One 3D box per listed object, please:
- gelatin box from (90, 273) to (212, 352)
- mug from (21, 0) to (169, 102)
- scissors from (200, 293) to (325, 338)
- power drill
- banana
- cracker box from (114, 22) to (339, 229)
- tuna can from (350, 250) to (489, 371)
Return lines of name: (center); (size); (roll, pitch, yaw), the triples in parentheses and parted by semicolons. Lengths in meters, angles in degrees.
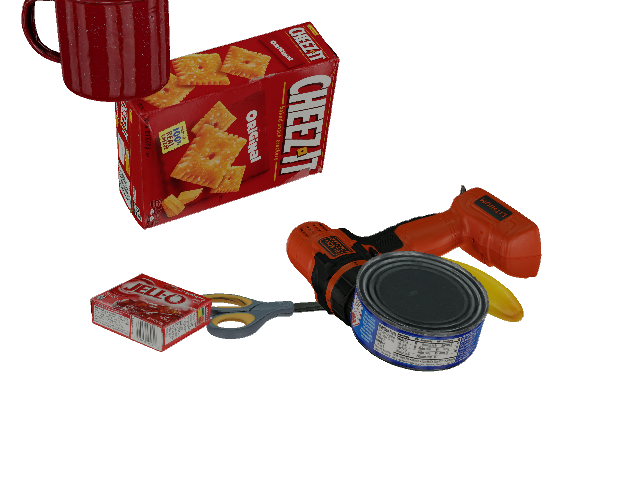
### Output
gelatin box: (-0.159, 0.065, 1.002); (0.089, 0.030, 0.073); (19, 27, 28)
mug: (-0.166, -0.156, 0.797); (0.117, 0.081, 0.093); (5, 32, 3)
scissors: (-0.046, 0.085, 1.199); (0.201, 0.016, 0.096); (4, 24, -7)
power drill: (0.085, 0.018, 0.882); (0.187, 0.057, 0.185); (-14, 30, -21)
banana: (0.121, 0.045, 1.113); (0.198, 0.037, 0.069); (9, 48, 23)
cracker box: (-0.094, -0.112, 1.069); (0.213, 0.072, 0.164); (-19, -35, -22)
tuna can: (0.063, 0.045, 0.685); (0.086, 0.034, 0.086); (7, 34, -5)
